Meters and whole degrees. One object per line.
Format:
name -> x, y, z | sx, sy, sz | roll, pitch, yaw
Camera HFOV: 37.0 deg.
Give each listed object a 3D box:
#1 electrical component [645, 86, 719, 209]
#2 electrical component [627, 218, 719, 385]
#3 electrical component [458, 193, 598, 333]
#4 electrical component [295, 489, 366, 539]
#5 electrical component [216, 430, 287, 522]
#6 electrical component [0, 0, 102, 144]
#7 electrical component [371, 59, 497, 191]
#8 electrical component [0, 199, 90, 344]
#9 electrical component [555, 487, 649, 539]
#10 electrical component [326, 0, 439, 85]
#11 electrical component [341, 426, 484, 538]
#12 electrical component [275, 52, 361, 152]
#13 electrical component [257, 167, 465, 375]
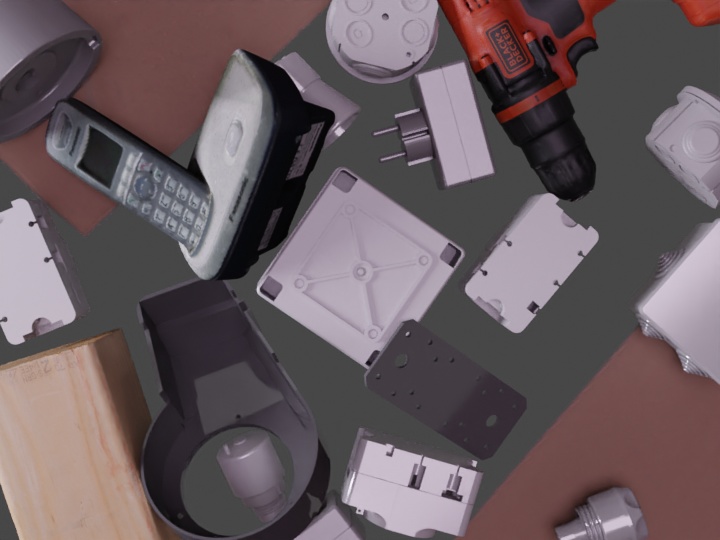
electrical component -> 0.242, -0.085, 0.751 | 0.080, 0.080, 0.051 | 44, 96, -3
electrical component -> 0.254, 0.023, 0.771 | 0.100, 0.048, 0.099 | 41, 91, -3
electrical component -> 0.117, -0.006, 0.761 | 0.050, 0.055, 0.089 | 40, 91, -3
electrical component -> -0.028, 0.216, 0.770 | 0.083, 0.047, 0.075 | -38, 93, 0
electrical component -> -0.072, 0.151, 0.770 | 0.040, 0.040, 0.078 | -23, 106, -1
electrical component -> -0.234, -0.143, 0.719 | 0.108, 0.108, 0.060 | -44, 87, 0
electrical component -> 0.047, -0.096, 0.758 | 0.076, 0.047, 0.083 | -16, 93, -1
electrical component -> -0.230, 0.000, 0.748 | 0.050, 0.055, 0.089 | -23, 93, -1
electrical component -> 0.173, 0.185, 0.779 | 0.062, 0.043, 0.043 | -20, 93, 1
electrical component -> 0.016, -0.172, 0.752 | 0.080, 0.051, 0.080 | 0, 93, -2
electrical component -> 0.035, 0.154, 0.768 | 0.089, 0.050, 0.055 | 16, 92, -2
electrical component -> -0.037, -0.121, 0.758 | 0.044, 0.044, 0.065 | -45, 89, 0
electrical component -> 0.000, 0.000, 0.757 | 0.109, 0.056, 0.108 | 35, 91, -3
